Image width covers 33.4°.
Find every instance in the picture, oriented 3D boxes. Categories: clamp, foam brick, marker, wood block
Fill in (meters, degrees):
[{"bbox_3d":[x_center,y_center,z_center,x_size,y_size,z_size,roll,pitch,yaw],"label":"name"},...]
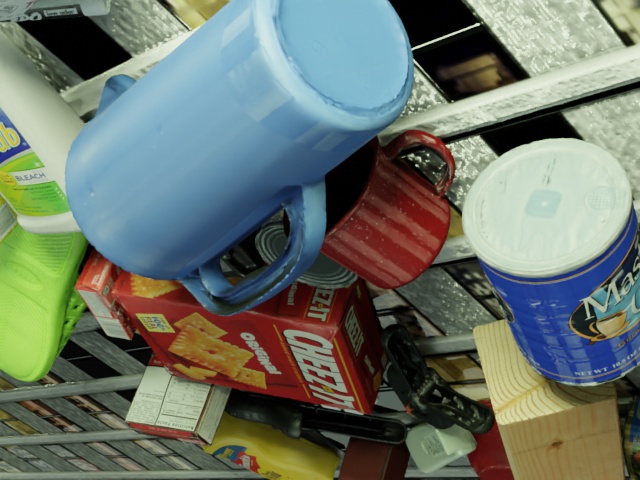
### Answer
[{"bbox_3d":[-0.037,0.181,1.108,0.210,0.036,0.164,5,173,39],"label":"clamp"},{"bbox_3d":[0.060,0.235,1.139,0.051,0.078,0.053,1,145,29],"label":"foam brick"},{"bbox_3d":[0.089,0.127,0.959,0.120,0.039,0.171,51,165,3],"label":"clamp"},{"bbox_3d":[-0.197,-0.151,0.692,0.121,0.020,0.020,-4,146,6],"label":"marker"},{"bbox_3d":[0.193,0.149,0.875,0.091,0.090,0.206,-15,142,7],"label":"wood block"}]

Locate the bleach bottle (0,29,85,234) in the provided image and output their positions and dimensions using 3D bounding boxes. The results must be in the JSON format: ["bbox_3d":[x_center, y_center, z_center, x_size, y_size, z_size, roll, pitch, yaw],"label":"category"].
[{"bbox_3d":[-0.248,-0.106,0.793,0.103,0.068,0.250,-2,141,30],"label":"bleach bottle"}]

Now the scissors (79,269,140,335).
[{"bbox_3d":[-0.239,0.050,1.086,0.202,0.016,0.096,20,148,2],"label":"scissors"}]

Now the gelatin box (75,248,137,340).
[{"bbox_3d":[-0.183,0.038,0.974,0.030,0.073,0.089,9,148,18],"label":"gelatin box"}]

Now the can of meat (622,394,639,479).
[{"bbox_3d":[0.307,0.176,0.909,0.084,0.057,0.102,7,148,26],"label":"can of meat"}]

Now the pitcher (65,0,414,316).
[{"bbox_3d":[-0.049,-0.061,0.667,0.149,0.145,0.243,30,146,-23],"label":"pitcher"}]

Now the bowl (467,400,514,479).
[{"bbox_3d":[0.206,0.217,1.041,0.162,0.055,0.162,16,150,9],"label":"bowl"}]

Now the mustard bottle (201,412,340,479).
[{"bbox_3d":[-0.077,0.242,1.256,0.191,0.058,0.096,25,154,-7],"label":"mustard bottle"}]

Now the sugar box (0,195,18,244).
[{"bbox_3d":[-0.347,-0.061,0.913,0.176,0.048,0.093,27,153,21],"label":"sugar box"}]

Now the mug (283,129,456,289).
[{"bbox_3d":[0.043,-0.026,0.728,0.081,0.093,0.117,33,113,-29],"label":"mug"}]

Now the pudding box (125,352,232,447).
[{"bbox_3d":[-0.136,0.147,1.082,0.090,0.113,0.039,4,151,28],"label":"pudding box"}]

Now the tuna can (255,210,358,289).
[{"bbox_3d":[-0.006,0.001,0.841,0.086,0.033,0.086,16,150,9],"label":"tuna can"}]

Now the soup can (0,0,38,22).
[{"bbox_3d":[-0.177,-0.177,0.625,0.068,0.068,0.102,37,147,-25],"label":"soup can"}]

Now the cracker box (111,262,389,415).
[{"bbox_3d":[-0.058,0.080,0.966,0.214,0.072,0.164,8,148,20],"label":"cracker box"}]

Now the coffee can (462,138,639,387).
[{"bbox_3d":[0.161,0.017,0.694,0.103,0.102,0.140,3,146,29],"label":"coffee can"}]
